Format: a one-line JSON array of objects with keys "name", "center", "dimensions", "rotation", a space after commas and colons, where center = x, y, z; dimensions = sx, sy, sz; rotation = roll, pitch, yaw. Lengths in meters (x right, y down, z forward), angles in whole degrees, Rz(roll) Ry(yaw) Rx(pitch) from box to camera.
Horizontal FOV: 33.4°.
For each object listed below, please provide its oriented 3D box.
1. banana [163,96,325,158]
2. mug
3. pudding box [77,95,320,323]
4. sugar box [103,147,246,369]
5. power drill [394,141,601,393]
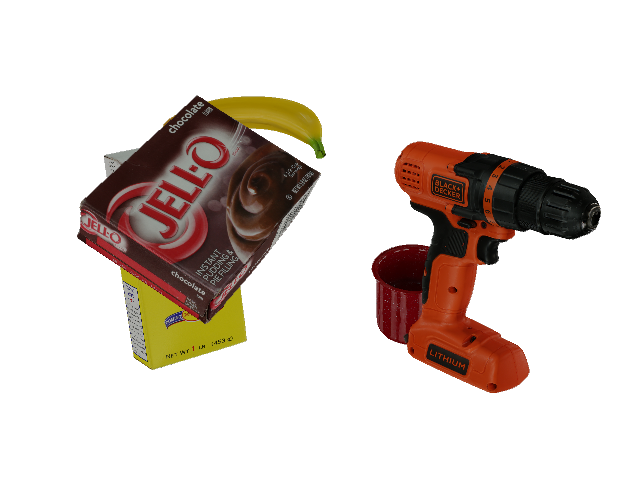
[{"name": "banana", "center": [-0.079, -0.136, 1.207], "dimensions": [0.198, 0.037, 0.069], "rotation": [8, 43, 18]}, {"name": "mug", "center": [0.112, 0.069, 1.198], "dimensions": [0.093, 0.081, 0.117], "rotation": [-26, 41, -31]}, {"name": "pudding box", "center": [-0.067, -0.020, 0.602], "dimensions": [0.090, 0.039, 0.113], "rotation": [33, 49, 7]}, {"name": "sugar box", "center": [-0.118, 0.009, 0.881], "dimensions": [0.093, 0.176, 0.048], "rotation": [-16, 21, -29]}, {"name": "power drill", "center": [0.135, 0.023, 0.855], "dimensions": [0.057, 0.188, 0.185], "rotation": [-16, 27, -39]}]
